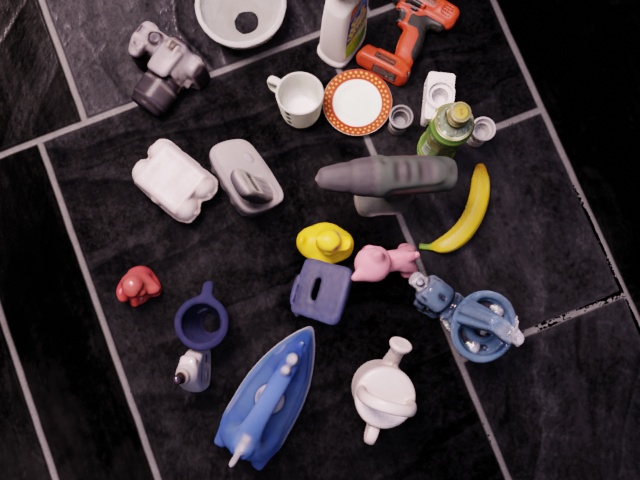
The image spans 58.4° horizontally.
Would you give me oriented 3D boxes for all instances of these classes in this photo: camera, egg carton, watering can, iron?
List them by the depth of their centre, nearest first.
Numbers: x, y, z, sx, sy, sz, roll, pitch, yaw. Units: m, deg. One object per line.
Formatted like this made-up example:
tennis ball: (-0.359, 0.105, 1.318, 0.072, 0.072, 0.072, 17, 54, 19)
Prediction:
watering can: (0.105, 0.248, 0.940, 0.101, 0.194, 0.173, -4, 84, 0)
iron: (-0.081, 0.261, 0.966, 0.118, 0.141, 0.258, 29, 85, 4)
egg carton: (-0.265, -0.107, 1.043, 0.150, 0.069, 0.107, 38, 86, 4)
camera: (-0.298, -0.308, 1.049, 0.143, 0.101, 0.137, 34, 85, 4)

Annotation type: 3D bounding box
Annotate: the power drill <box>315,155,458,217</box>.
power drill: (0.108, -0.093, 0.969, 0.229, 0.208, 0.076, -6, 84, 0)

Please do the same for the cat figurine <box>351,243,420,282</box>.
cat figurine: (0.113, 0.038, 1.000, 0.128, 0.118, 0.067, -9, 84, 0)

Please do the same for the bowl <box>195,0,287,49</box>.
bowl: (-0.144, -0.426, 1.074, 0.167, 0.075, 0.167, 0, 84, 1)

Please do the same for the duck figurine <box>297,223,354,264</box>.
duck figurine: (0.009, 0.004, 1.021, 0.104, 0.086, 0.077, 6, 84, 1)

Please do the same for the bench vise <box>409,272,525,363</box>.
bench vise: (0.238, 0.132, 0.938, 0.207, 0.220, 0.121, 17, 84, 3)

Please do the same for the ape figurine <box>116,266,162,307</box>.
ape figurine: (-0.324, 0.083, 1.012, 0.078, 0.092, 0.076, 8, 84, 2)

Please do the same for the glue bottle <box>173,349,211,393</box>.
glue bottle: (-0.217, 0.221, 0.955, 0.037, 0.173, 0.078, 2, 84, 1)

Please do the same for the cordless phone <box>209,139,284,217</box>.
cordless phone: (-0.135, -0.117, 0.985, 0.094, 0.185, 0.147, -36, 85, -3)

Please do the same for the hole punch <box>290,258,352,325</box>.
hole punch: (0.001, 0.092, 1.009, 0.101, 0.091, 0.109, 16, 84, 2)

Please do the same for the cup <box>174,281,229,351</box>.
cup: (-0.197, 0.131, 1.004, 0.091, 0.095, 0.118, 7, 84, 1)
